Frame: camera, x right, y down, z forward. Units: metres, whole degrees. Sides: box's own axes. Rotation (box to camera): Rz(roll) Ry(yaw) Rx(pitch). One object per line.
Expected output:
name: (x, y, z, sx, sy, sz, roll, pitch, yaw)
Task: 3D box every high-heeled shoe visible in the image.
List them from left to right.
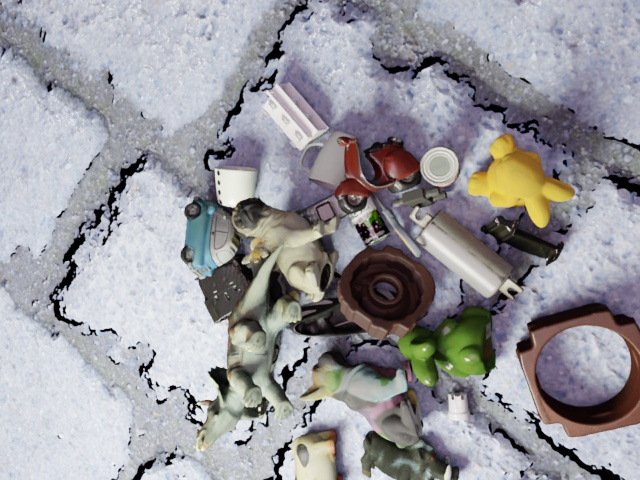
high-heeled shoe: (0.070, 0.144, 1.004, 0.249, 0.145, 0.086, -5, 93, 17)

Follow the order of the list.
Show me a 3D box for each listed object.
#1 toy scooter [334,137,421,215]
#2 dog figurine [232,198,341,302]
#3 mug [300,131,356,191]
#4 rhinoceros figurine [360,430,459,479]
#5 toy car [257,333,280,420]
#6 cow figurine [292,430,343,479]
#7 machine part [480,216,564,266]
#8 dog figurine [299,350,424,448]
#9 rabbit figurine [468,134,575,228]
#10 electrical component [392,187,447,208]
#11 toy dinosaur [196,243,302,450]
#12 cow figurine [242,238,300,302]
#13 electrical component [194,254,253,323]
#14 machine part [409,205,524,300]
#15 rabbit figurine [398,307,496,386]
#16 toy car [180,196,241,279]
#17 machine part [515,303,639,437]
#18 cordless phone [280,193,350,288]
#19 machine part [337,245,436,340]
toy scooter: (0.096, -0.137, 0.980, 0.184, 0.075, 0.135, -24, 97, -20)
dog figurine: (-0.072, 0.016, 0.978, 0.191, 0.121, 0.172, 8, 90, 22)
mug: (0.022, -0.156, 1.035, 0.110, 0.080, 0.107, 21, 87, 12)
rhinoceros figurine: (0.171, 0.431, 1.039, 0.190, 0.073, 0.112, 18, 87, 15)
toy car: (-0.133, 0.278, 1.113, 0.074, 0.056, 0.201, 14, 99, 14)
cow figurine: (-0.018, 0.487, 1.083, 0.127, 0.085, 0.194, -5, 95, 9)
machine part: (0.364, -0.001, 0.959, 0.139, 0.084, 0.039, 25, 68, 0)
dog figurine: (0.076, 0.305, 1.035, 0.219, 0.108, 0.191, -11, 90, 19)
rabbit figurine: (0.333, -0.095, 0.905, 0.162, 0.173, 0.122, 45, 99, 12)
electrical component: (0.185, -0.076, 1.001, 0.094, 0.063, 0.021, -16, 73, 29)
toy dinosaur: (-0.127, 0.190, 0.987, 0.192, 0.131, 0.404, 17, 97, 52)
cow figurine: (-0.108, 0.074, 1.071, 0.068, 0.098, 0.167, -24, 89, 20)
electrical component: (-0.181, 0.110, 1.114, 0.115, 0.058, 0.134, -30, 85, 17)
machine part: (0.262, 0.025, 0.981, 0.243, 0.079, 0.079, 39, 102, 9)
rabbit figurine: (0.220, 0.203, 0.980, 0.170, 0.159, 0.121, -4, 103, 30)
toy car: (-0.212, -0.007, 1.071, 0.103, 0.109, 0.161, -4, 64, 11)
machine part: (0.462, 0.223, 0.937, 0.201, 0.087, 0.201, -20, 90, 16)
cordless phone: (-0.002, -0.002, 1.035, 0.184, 0.088, 0.146, -27, 87, 20)
machine part: (0.119, 0.096, 0.989, 0.179, 0.056, 0.179, 3, 57, -5)
